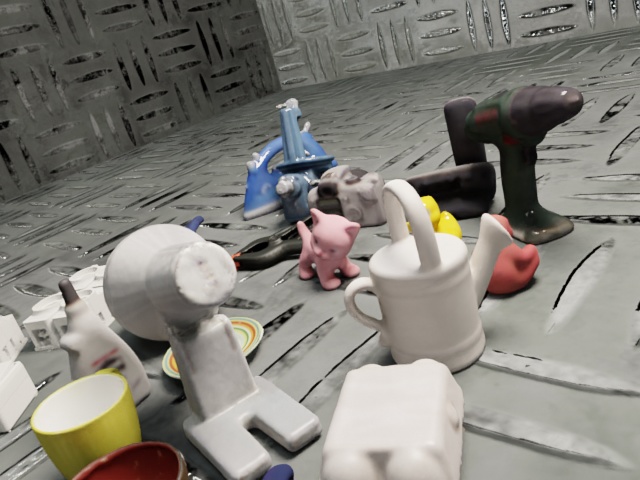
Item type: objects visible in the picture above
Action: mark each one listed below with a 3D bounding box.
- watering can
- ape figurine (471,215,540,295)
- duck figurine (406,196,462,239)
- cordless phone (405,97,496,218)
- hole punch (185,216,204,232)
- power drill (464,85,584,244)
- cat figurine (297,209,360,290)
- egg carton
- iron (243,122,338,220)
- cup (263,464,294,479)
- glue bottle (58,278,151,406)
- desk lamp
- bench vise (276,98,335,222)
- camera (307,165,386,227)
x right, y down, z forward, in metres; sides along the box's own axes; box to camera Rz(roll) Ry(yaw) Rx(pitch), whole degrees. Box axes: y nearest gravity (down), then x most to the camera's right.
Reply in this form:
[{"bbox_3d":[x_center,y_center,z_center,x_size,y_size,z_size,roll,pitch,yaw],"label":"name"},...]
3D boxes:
[{"bbox_3d":[0.108,0.027,0.583,0.173,0.194,0.100,-27,23,-25],"label":"watering can"},{"bbox_3d":[0.215,0.012,0.683,0.077,0.092,0.076,7,31,46],"label":"ape figurine"},{"bbox_3d":[0.157,-0.022,0.822,0.077,0.086,0.105,6,30,45],"label":"duck figurine"},{"bbox_3d":[0.202,-0.130,0.922,0.147,0.185,0.094,-11,22,14],"label":"cordless phone"},{"bbox_3d":[-0.246,0.017,1.016,0.101,0.091,0.108,-14,21,6],"label":"hole punch"},{"bbox_3d":[0.279,-0.107,0.773,0.076,0.209,0.229,-21,21,-11],"label":"power drill"},{"bbox_3d":[0.008,0.003,0.825,0.067,0.118,0.127,-28,24,-28],"label":"cat figurine"},{"bbox_3d":[0.062,0.158,0.461,0.107,0.069,0.150,-9,22,18],"label":"egg carton"},{"bbox_3d":[-0.087,-0.159,1.270,0.259,0.142,0.118,-32,26,-36],"label":"iron"},{"bbox_3d":[-0.031,0.212,0.359,0.091,0.095,0.118,-9,22,19],"label":"cup"},{"bbox_3d":[-0.254,0.121,0.645,0.037,0.173,0.078,1,27,38],"label":"glue bottle"},{"bbox_3d":[-0.113,0.090,0.560,0.118,0.214,0.202,-29,24,-29],"label":"desk lamp"},{"bbox_3d":[-0.035,-0.160,1.122,0.121,0.220,0.207,-15,21,5],"label":"bench vise"},{"bbox_3d":[0.063,-0.092,1.046,0.142,0.101,0.137,-4,24,29],"label":"camera"}]
